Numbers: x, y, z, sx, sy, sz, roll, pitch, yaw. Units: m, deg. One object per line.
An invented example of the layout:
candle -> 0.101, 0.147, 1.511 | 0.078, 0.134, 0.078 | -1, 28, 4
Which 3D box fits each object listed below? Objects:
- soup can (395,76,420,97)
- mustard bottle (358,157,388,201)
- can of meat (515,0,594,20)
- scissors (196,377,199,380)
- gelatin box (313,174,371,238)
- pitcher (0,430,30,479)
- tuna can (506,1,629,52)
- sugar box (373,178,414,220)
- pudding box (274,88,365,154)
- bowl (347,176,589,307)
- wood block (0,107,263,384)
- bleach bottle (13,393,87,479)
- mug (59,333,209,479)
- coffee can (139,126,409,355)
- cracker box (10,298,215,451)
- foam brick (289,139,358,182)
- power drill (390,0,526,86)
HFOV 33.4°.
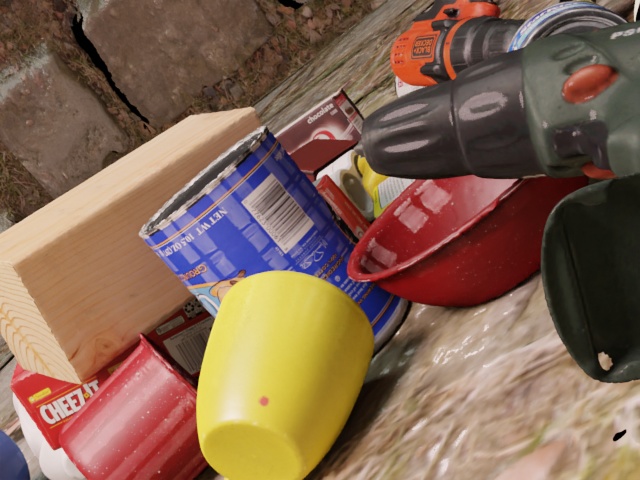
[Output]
soup can -> 0.122, -0.156, 1.014 | 0.068, 0.068, 0.102 | -44, 12, -20
mustard bottle -> 0.077, -0.079, 0.893 | 0.096, 0.058, 0.191 | -40, 11, 8
can of meat -> 0.167, -0.135, 0.824 | 0.102, 0.057, 0.084 | -45, 15, -20
scissors -> -0.109, 0.138, 0.767 | 0.201, 0.016, 0.096 | -43, 14, -18
gelatin box -> -0.005, 0.001, 0.815 | 0.089, 0.073, 0.030 | -30, 16, 38
pitcher -> -0.308, 0.223, 0.803 | 0.149, 0.145, 0.242 | -21, 13, 13
tuna can -> 0.157, -0.102, 0.653 | 0.086, 0.086, 0.033 | -38, 13, 11
sugar box -> 0.118, -0.062, 0.734 | 0.176, 0.048, 0.093 | -34, 12, 12
pudding box -> 0.003, -0.084, 1.064 | 0.114, 0.090, 0.039 | -33, 13, 29
bowl -> 0.093, -0.013, 0.597 | 0.162, 0.055, 0.162 | -38, 12, 9
wood block -> -0.123, -0.002, 0.729 | 0.205, 0.091, 0.090 | -38, 24, -32
bleach bottle -> -0.212, 0.157, 0.909 | 0.102, 0.068, 0.251 | -34, 12, -9
mug -> -0.104, 0.120, 0.668 | 0.081, 0.093, 0.117 | -47, -10, -7
coffee can -> -0.028, 0.015, 0.662 | 0.103, 0.140, 0.103 | -39, 12, 9
cracker box -> -0.151, 0.060, 0.856 | 0.164, 0.072, 0.214 | -28, 19, 0
foam brick -> -0.002, -0.058, 1.005 | 0.053, 0.051, 0.078 | 8, 31, 36
power drill -> 0.122, -0.201, 0.775 | 0.185, 0.057, 0.187 | 16, 92, 64
